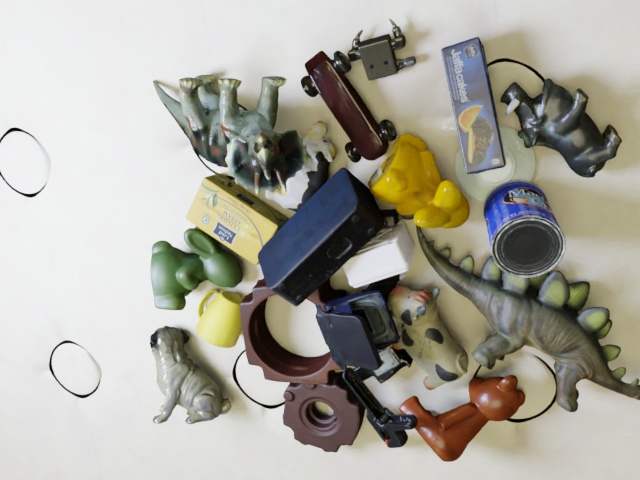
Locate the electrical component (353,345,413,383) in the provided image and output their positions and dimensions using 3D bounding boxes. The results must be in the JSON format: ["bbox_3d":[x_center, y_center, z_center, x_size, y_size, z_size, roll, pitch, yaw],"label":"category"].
[{"bbox_3d":[0.112,0.232,1.029,0.119,0.048,0.075,-40,90,23],"label":"electrical component"}]

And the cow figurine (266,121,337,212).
[{"bbox_3d":[-0.016,-0.124,0.957,0.098,0.068,0.167,35,116,-1],"label":"cow figurine"}]

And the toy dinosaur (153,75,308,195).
[{"bbox_3d":[-0.164,-0.187,0.935,0.405,0.131,0.192,18,115,46],"label":"toy dinosaur"}]

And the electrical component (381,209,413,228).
[{"bbox_3d":[0.115,-0.037,0.942,0.094,0.063,0.021,-1,105,17],"label":"electrical component"}]

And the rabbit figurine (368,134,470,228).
[{"bbox_3d":[0.180,-0.080,0.879,0.173,0.162,0.122,34,101,-13],"label":"rabbit figurine"}]

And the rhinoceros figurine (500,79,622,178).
[{"bbox_3d":[0.367,-0.178,0.825,0.190,0.073,0.112,42,123,1],"label":"rhinoceros figurine"}]

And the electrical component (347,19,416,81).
[{"bbox_3d":[0.099,-0.310,0.884,0.102,0.045,0.078,-14,129,23],"label":"electrical component"}]

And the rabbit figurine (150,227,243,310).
[{"bbox_3d":[-0.240,0.050,1.070,0.170,0.121,0.159,-4,98,-1],"label":"rabbit figurine"}]

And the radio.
[{"bbox_3d":[-0.002,-0.003,0.922,0.073,0.131,0.229,35,109,-32],"label":"radio"}]

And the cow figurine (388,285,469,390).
[{"bbox_3d":[0.189,0.164,0.948,0.195,0.085,0.127,53,140,-1],"label":"cow figurine"}]

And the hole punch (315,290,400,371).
[{"bbox_3d":[0.066,0.152,0.928,0.116,0.092,0.142,-4,118,43],"label":"hole punch"}]

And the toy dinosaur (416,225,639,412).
[{"bbox_3d":[0.343,0.129,0.904,0.472,0.105,0.198,28,104,9],"label":"toy dinosaur"}]

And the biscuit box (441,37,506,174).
[{"bbox_3d":[0.242,-0.207,0.844,0.063,0.059,0.202,-11,93,22],"label":"biscuit box"}]

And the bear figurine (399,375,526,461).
[{"bbox_3d":[0.265,0.301,0.978,0.196,0.120,0.132,-44,45,-2],"label":"bear figurine"}]

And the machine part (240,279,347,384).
[{"bbox_3d":[-0.044,0.168,1.039,0.202,0.087,0.200,-2,105,16],"label":"machine part"}]

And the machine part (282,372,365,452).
[{"bbox_3d":[0.006,0.345,1.090,0.180,0.056,0.179,5,108,15],"label":"machine part"}]

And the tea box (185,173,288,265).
[{"bbox_3d":[-0.157,-0.041,1.024,0.170,0.068,0.098,31,111,6],"label":"tea box"}]

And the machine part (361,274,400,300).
[{"bbox_3d":[0.100,0.119,0.986,0.039,0.084,0.138,42,124,33],"label":"machine part"}]

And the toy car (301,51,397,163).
[{"bbox_3d":[0.049,-0.226,0.915,0.089,0.053,0.202,-31,99,33],"label":"toy car"}]

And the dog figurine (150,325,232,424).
[{"bbox_3d":[-0.276,0.280,1.146,0.172,0.121,0.190,2,89,-17],"label":"dog figurine"}]
